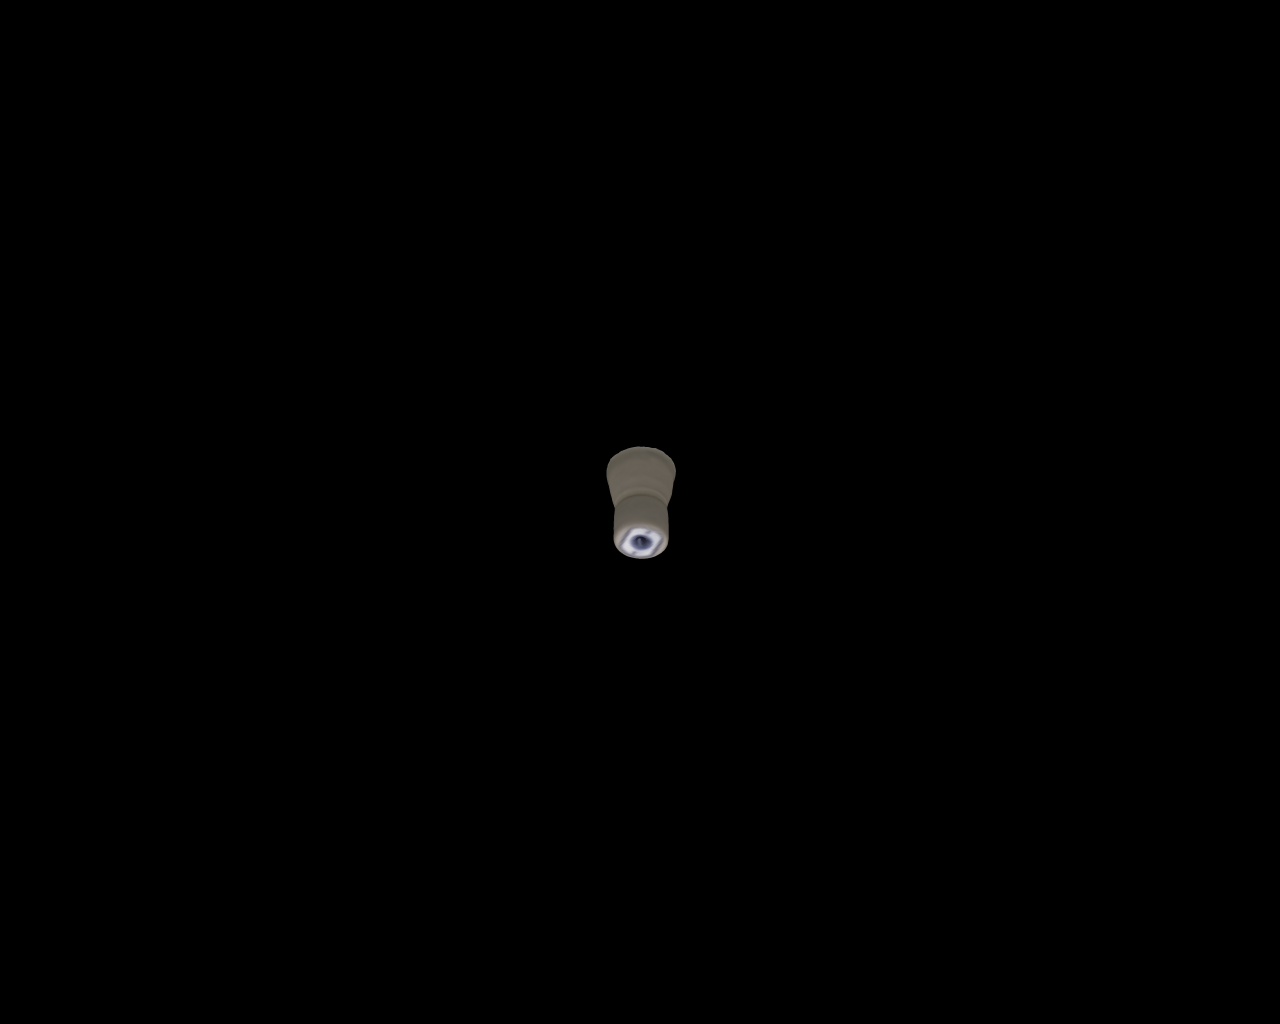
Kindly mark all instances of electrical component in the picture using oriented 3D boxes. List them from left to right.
[{"bbox_3d":[0.001,-0.003,0.650,0.044,0.065,0.044,0,-44,0],"label":"electrical component"}]
